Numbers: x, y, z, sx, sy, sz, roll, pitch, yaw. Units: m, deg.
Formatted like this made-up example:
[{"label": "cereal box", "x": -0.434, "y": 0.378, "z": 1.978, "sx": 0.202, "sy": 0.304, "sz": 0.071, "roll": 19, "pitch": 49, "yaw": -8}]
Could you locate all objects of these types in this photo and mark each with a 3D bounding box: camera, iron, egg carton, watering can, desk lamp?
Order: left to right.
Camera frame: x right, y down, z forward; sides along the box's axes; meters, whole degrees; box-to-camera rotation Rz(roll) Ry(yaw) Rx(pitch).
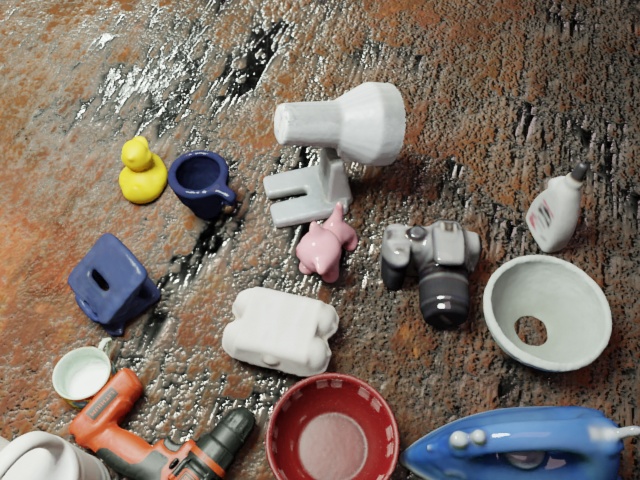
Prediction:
[{"label": "watering can", "x": -0.312, "y": 0.262, "z": 0.619, "sx": 0.172, "sy": 0.194, "sz": 0.101, "roll": 9, "pitch": 58, "yaw": 7}, {"label": "egg carton", "x": -0.053, "y": 0.125, "z": 0.776, "sx": 0.150, "sy": 0.069, "sz": 0.107, "roll": 11, "pitch": 59, "yaw": 7}, {"label": "desk lamp", "x": 0.014, "y": -0.129, "z": 0.850, "sx": 0.203, "sy": 0.214, "sz": 0.117, "roll": -14, "pitch": 58, "yaw": -8}, {"label": "camera", "x": 0.158, "y": 0.046, "z": 0.806, "sx": 0.143, "sy": 0.101, "sz": 0.137, "roll": 2, "pitch": 58, "yaw": 2}, {"label": "iron", "x": 0.226, "y": 0.239, "z": 0.659, "sx": 0.258, "sy": 0.141, "sz": 0.118, "roll": -2, "pitch": 58, "yaw": 0}]

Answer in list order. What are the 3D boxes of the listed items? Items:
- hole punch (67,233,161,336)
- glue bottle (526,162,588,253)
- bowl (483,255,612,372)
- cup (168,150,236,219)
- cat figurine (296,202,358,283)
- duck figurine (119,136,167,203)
[{"label": "hole punch", "x": -0.295, "y": 0.062, "z": 0.805, "sx": 0.101, "sy": 0.091, "sz": 0.108, "roll": -40, "pitch": 65, "yaw": -22}, {"label": "glue bottle", "x": 0.347, "y": -0.055, "z": 0.824, "sx": 0.037, "sy": 0.173, "sz": 0.078, "roll": -16, "pitch": 59, "yaw": -9}, {"label": "bowl", "x": 0.299, "y": 0.108, "z": 0.780, "sx": 0.167, "sy": 0.075, "sz": 0.167, "roll": 0, "pitch": 58, "yaw": 1}, {"label": "cup", "x": -0.170, "y": -0.071, "z": 0.886, "sx": 0.117, "sy": 0.095, "sz": 0.092, "roll": 32, "pitch": 63, "yaw": 19}, {"label": "cat figurine", "x": 0.008, "y": 0.003, "z": 0.824, "sx": 0.067, "sy": 0.118, "sz": 0.128, "roll": 20, "pitch": 60, "yaw": 13}, {"label": "duck figurine", "x": -0.292, "y": -0.119, "z": 0.922, "sx": 0.077, "sy": 0.086, "sz": 0.104, "roll": -1, "pitch": 58, "yaw": 0}]
